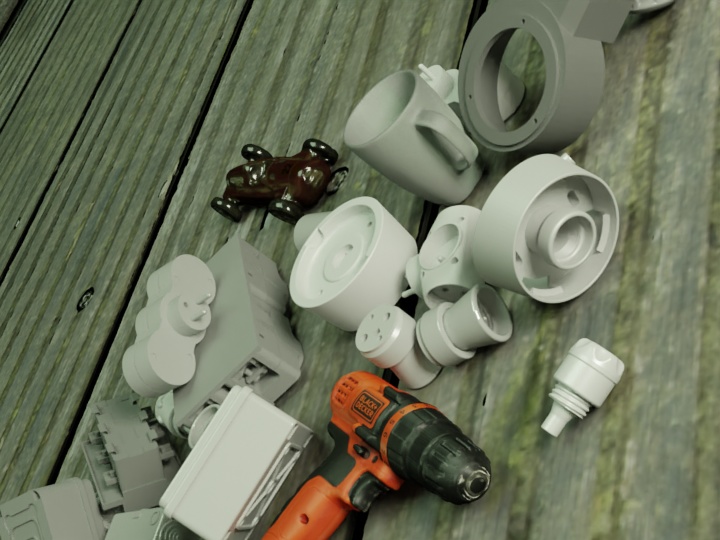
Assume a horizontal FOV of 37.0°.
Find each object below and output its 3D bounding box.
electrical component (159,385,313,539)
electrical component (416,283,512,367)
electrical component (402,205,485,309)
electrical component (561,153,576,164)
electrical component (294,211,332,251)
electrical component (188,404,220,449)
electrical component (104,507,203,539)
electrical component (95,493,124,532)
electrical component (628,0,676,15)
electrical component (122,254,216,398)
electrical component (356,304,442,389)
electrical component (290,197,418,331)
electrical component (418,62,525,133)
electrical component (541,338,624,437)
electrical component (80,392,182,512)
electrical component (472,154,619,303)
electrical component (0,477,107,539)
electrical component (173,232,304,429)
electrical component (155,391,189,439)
[{"bbox_3d":[-0.091,0.150,0.818,0.108,0.056,0.108,-58,-11,-8],"label":"electrical component"},{"bbox_3d":[0.074,0.041,0.768,0.055,0.045,0.045,-31,36,34],"label":"electrical component"},{"bbox_3d":[0.062,-0.001,0.829,0.079,0.044,0.077,-26,39,39],"label":"electrical component"},{"bbox_3d":[0.135,-0.063,0.804,0.061,0.035,0.035,-43,31,12],"label":"electrical component"},{"bbox_3d":[-0.020,-0.032,0.978,0.081,0.043,0.043,-3,56,53],"label":"electrical component"},{"bbox_3d":[-0.110,0.143,0.903,0.066,0.055,0.048,-31,36,32],"label":"electrical component"},{"bbox_3d":[-0.181,0.248,0.899,0.100,0.048,0.099,-19,44,44],"label":"electrical component"},{"bbox_3d":[-0.241,0.229,1.009,0.062,0.048,0.048,-24,40,30],"label":"electrical component"},{"bbox_3d":[0.219,-0.232,0.831,0.048,0.062,0.048,-16,21,6],"label":"electrical component"},{"bbox_3d":[-0.158,0.043,0.956,0.074,0.052,0.138,-28,37,36],"label":"electrical component"},{"bbox_3d":[0.030,0.057,0.801,0.045,0.055,0.045,-35,34,28],"label":"electrical component"},{"bbox_3d":[0.000,0.000,0.898,0.108,0.060,0.108,-35,34,28],"label":"electrical component"},{"bbox_3d":[0.070,-0.156,0.952,0.138,0.074,0.052,-15,46,47],"label":"electrical component"},{"bbox_3d":[0.133,0.075,0.661,0.061,0.035,0.035,-56,30,0],"label":"electrical component"},{"bbox_3d":[-0.215,0.168,1.004,0.079,0.063,0.121,-16,24,-18],"label":"electrical component"},{"bbox_3d":[0.124,-0.027,0.724,0.099,0.099,0.064,-54,36,-3],"label":"electrical component"},{"bbox_3d":[-0.269,0.250,0.959,0.078,0.057,0.113,-28,75,35],"label":"electrical component"},{"bbox_3d":[-0.118,0.063,0.995,0.105,0.060,0.186,-43,31,16],"label":"electrical component"},{"bbox_3d":[-0.158,0.136,0.992,0.048,0.048,0.062,-54,37,-2],"label":"electrical component"}]
